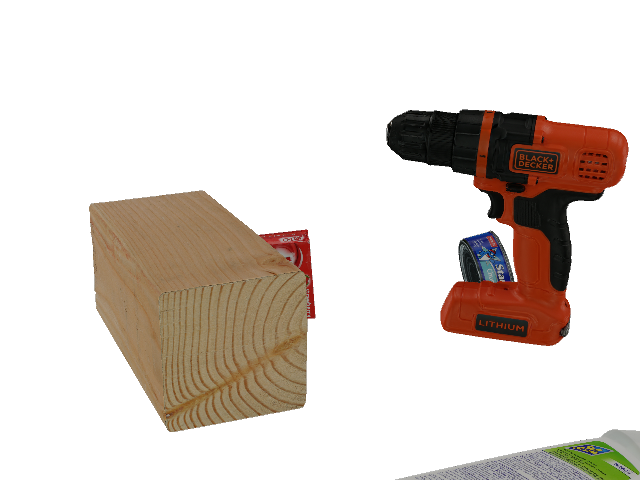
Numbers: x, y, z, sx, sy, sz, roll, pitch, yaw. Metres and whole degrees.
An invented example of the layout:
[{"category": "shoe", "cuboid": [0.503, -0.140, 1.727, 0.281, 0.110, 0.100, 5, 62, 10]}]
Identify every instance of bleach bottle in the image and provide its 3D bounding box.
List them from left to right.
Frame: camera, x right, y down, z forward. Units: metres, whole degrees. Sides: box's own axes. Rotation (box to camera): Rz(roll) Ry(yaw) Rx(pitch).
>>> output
[{"category": "bleach bottle", "cuboid": [0.146, 0.159, 0.620, 0.250, 0.068, 0.103, -8, 20, -26]}]

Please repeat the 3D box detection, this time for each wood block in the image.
[{"category": "wood block", "cuboid": [-0.088, 0.037, 0.712, 0.090, 0.090, 0.206, -7, 19, -21]}]

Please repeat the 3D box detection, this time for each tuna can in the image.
[{"category": "tuna can", "cuboid": [0.172, 0.035, 1.105, 0.033, 0.086, 0.086, -15, 1, -5]}]

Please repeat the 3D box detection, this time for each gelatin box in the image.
[{"category": "gelatin box", "cuboid": [-0.044, 0.037, 1.046, 0.073, 0.089, 0.030, -5, 27, -4]}]

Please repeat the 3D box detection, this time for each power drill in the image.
[{"category": "power drill", "cuboid": [0.140, -0.013, 0.853, 0.184, 0.188, 0.057, 8, 29, 13]}]
